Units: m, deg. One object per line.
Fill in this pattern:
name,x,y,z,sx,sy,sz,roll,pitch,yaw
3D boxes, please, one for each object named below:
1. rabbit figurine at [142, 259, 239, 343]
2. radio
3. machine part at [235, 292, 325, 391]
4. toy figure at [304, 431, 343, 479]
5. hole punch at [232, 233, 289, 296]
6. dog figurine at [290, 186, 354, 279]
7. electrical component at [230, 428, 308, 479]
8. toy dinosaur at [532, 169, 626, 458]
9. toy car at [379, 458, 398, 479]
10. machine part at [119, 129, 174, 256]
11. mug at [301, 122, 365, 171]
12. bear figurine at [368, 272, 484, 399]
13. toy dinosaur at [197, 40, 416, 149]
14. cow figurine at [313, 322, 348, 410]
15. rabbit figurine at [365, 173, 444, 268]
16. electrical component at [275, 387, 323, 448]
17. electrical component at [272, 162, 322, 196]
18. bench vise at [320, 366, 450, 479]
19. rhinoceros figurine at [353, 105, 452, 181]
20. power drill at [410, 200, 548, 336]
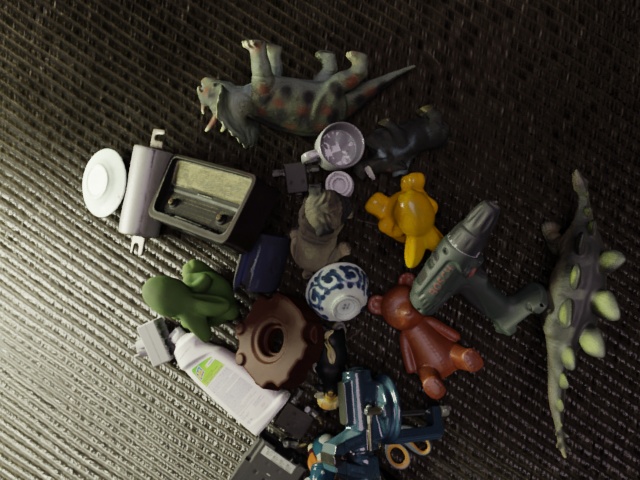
rabbit figurine,-0.236,0.115,0.956,0.159,0.170,0.121,34,98,29
radio,-0.196,-0.065,0.955,0.230,0.073,0.131,18,81,37
machine part,-0.077,0.183,0.980,0.179,0.056,0.179,-12,69,33
toy figure,0.006,0.399,0.972,0.064,0.154,0.057,-13,94,5
hole punch,-0.110,0.039,0.996,0.092,0.116,0.142,17,93,-5
dog figurine,-0.005,-0.005,0.946,0.121,0.190,0.172,4,94,4
electrical component,-0.103,0.449,1.031,0.115,0.058,0.134,36,94,4
toy dinosaur,0.425,0.113,0.914,0.105,0.198,0.471,5,90,7
toy car,0.140,0.474,1.005,0.202,0.073,0.056,37,91,3
machine part,-0.331,-0.091,1.024,0.079,0.079,0.243,11,93,4
mug,0.018,-0.157,0.975,0.109,0.107,0.080,-24,93,-9
bear figurine,0.183,0.164,0.970,0.120,0.132,0.195,-32,95,-3
toy dinosaur,-0.033,-0.255,0.984,0.405,0.131,0.192,6,108,-3
cow figurine,0.022,0.241,0.997,0.068,0.098,0.167,-2,91,-3
rabbit figurine,0.156,-0.035,0.943,0.122,0.173,0.162,-19,86,0
electrical component,-0.042,0.346,1.029,0.078,0.045,0.102,38,94,1
electrical component,-0.044,-0.116,1.029,0.094,0.021,0.063,-5,92,4
bench vise,0.123,0.330,0.935,0.240,0.129,0.223,2,63,-21
rhinoceros figurine,0.146,-0.175,0.994,0.190,0.073,0.112,-25,100,3
power drill,0.278,0.063,0.897,0.207,0.086,0.232,28,120,-20
